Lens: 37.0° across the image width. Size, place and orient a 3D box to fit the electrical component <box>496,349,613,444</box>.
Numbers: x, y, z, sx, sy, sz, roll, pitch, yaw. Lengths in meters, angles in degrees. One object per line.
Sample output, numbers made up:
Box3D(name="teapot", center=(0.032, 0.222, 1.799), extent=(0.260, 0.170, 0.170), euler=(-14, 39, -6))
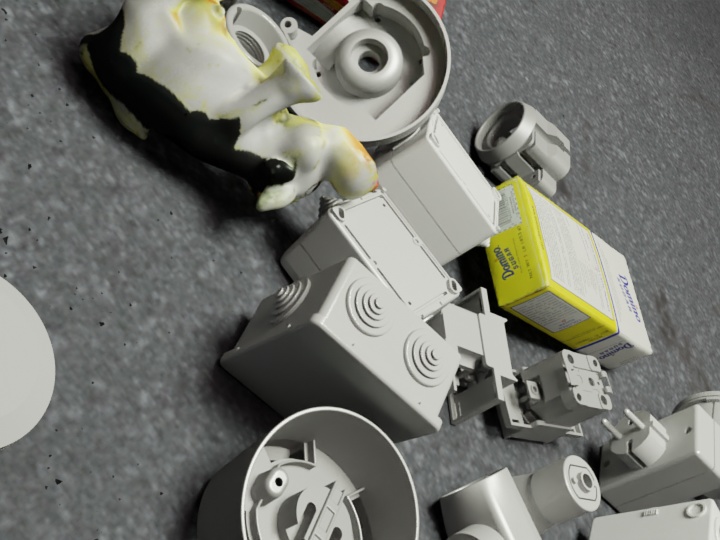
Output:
Box3D(name="electrical component", center=(0.128, 0.083, 0.715), extent=(0.081, 0.064, 0.042), euler=(14, 52, -43))

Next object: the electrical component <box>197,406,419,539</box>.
Box3D(name="electrical component", center=(-0.025, 0.121, 0.507), extent=(0.099, 0.064, 0.099), euler=(29, 44, -33))

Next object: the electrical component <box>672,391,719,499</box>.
Box3D(name="electrical component", center=(0.283, 0.137, 0.842), extent=(0.080, 0.080, 0.051), euler=(43, 43, -18))

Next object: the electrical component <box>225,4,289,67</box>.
Box3D(name="electrical component", center=(-0.075, -0.127, 0.651), extent=(0.055, 0.047, 0.055), euler=(29, 44, -33))

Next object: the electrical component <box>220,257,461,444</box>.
Box3D(name="electrical component", center=(-0.008, 0.046, 0.555), extent=(0.100, 0.100, 0.048), euler=(42, 51, -19))

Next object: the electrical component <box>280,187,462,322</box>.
Box3D(name="electrical component", center=(0.000, 0.000, 0.636), extent=(0.096, 0.061, 0.062), euler=(53, 35, 7))

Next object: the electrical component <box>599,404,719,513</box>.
Box3D(name="electrical component", center=(0.200, 0.124, 0.751), extent=(0.076, 0.083, 0.047), euler=(43, 38, -19))

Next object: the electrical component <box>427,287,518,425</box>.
Box3D(name="electrical component", center=(0.060, 0.050, 0.679), extent=(0.064, 0.042, 0.081), euler=(23, 47, -36))

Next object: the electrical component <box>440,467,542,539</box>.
Box3D(name="electrical component", center=(0.071, 0.160, 0.605), extent=(0.079, 0.044, 0.077), euler=(-11, 72, -52))

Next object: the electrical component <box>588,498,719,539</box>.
Box3D(name="electrical component", center=(0.186, 0.193, 0.671), extent=(0.048, 0.100, 0.099), euler=(58, 33, -21))

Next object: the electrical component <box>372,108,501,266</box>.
Box3D(name="electrical component", center=(0.051, -0.048, 0.724), extent=(0.096, 0.061, 0.061), euler=(52, 22, -17))

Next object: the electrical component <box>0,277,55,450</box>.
Box3D(name="electrical component", center=(-0.165, 0.039, 0.416), extent=(0.080, 0.051, 0.080), euler=(29, 44, -33))

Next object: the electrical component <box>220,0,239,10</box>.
Box3D(name="electrical component", center=(-0.075, -0.200, 0.655), extent=(0.047, 0.083, 0.075), euler=(39, 60, -14))

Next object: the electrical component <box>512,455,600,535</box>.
Box3D(name="electrical component", center=(0.112, 0.138, 0.652), extent=(0.044, 0.065, 0.044), euler=(29, 44, -33))

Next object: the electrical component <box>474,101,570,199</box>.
Box3D(name="electrical component", center=(0.129, -0.097, 0.858), extent=(0.057, 0.058, 0.078), euler=(39, 39, -27))
